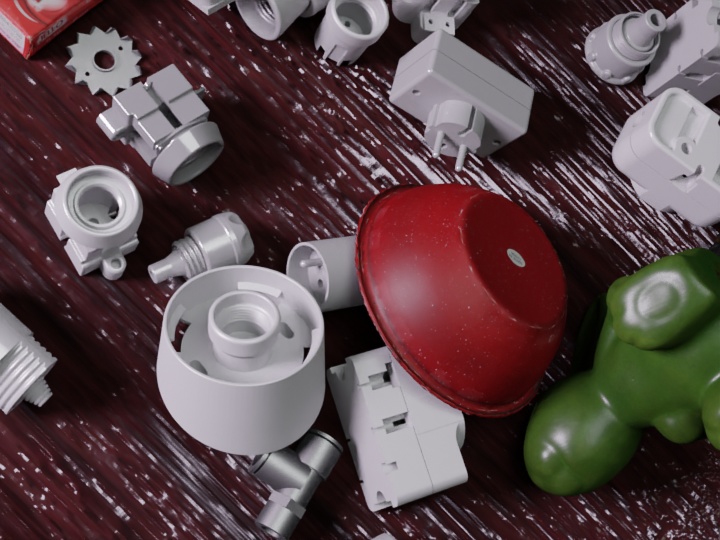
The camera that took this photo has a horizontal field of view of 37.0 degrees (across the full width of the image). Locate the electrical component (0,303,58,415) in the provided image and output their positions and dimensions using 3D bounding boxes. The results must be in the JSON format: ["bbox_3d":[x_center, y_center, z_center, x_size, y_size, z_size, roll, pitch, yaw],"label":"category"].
[{"bbox_3d":[-0.199,0.043,0.580,0.081,0.043,0.043,43,65,-4],"label":"electrical component"}]

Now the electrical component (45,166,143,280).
[{"bbox_3d":[-0.151,-0.031,0.614,0.048,0.055,0.066,-28,86,-25],"label":"electrical component"}]

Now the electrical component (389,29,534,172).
[{"bbox_3d":[0.064,-0.100,0.708,0.083,0.047,0.075,28,60,-24],"label":"electrical component"}]

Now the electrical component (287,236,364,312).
[{"bbox_3d":[0.000,0.000,0.665,0.081,0.043,0.043,-9,77,-38],"label":"electrical component"}]

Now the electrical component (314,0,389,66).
[{"bbox_3d":[-0.007,-0.160,0.711,0.040,0.046,0.040,6,72,-19],"label":"electrical component"}]

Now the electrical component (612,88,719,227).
[{"bbox_3d":[0.233,-0.077,0.769,0.095,0.059,0.053,34,65,-7],"label":"electrical component"}]

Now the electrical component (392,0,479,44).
[{"bbox_3d":[0.057,-0.203,0.742,0.058,0.057,0.078,5,73,-19],"label":"electrical component"}]

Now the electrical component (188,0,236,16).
[{"bbox_3d":[-0.061,-0.253,0.689,0.186,0.060,0.105,-37,62,-26],"label":"electrical component"}]

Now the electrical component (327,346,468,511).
[{"bbox_3d":[0.025,0.091,0.645,0.056,0.050,0.089,-14,80,-24],"label":"electrical component"}]

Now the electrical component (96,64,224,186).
[{"bbox_3d":[-0.115,-0.085,0.650,0.066,0.048,0.055,-36,81,-26],"label":"electrical component"}]

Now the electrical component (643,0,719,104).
[{"bbox_3d":[0.256,-0.161,0.786,0.056,0.089,0.050,8,72,-18],"label":"electrical component"}]

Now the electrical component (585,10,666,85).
[{"bbox_3d":[0.197,-0.167,0.781,0.048,0.062,0.048,6,72,-19],"label":"electrical component"}]

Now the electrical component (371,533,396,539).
[{"bbox_3d":[-0.004,0.178,0.612,0.055,0.045,0.045,-10,78,-22],"label":"electrical component"}]

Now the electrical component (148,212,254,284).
[{"bbox_3d":[-0.096,-0.009,0.640,0.061,0.035,0.035,-26,84,-22],"label":"electrical component"}]

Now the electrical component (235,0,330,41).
[{"bbox_3d":[-0.048,-0.183,0.704,0.055,0.045,0.045,-39,90,-26],"label":"electrical component"}]

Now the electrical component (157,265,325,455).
[{"bbox_3d":[-0.067,0.048,0.618,0.099,0.064,0.099,5,46,-5],"label":"electrical component"}]
